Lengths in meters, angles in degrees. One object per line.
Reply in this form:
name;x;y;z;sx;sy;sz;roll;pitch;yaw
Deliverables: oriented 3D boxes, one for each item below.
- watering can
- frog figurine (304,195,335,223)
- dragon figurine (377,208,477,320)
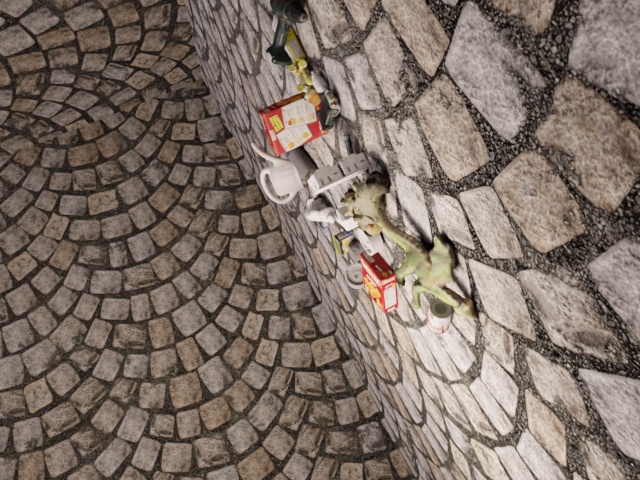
watering can;-0.182;-0.329;2.428;0.106;0.224;0.341;-102;-6;-61
frog figurine;0.007;-0.116;2.311;0.162;0.121;0.137;49;-165;25
dragon figurine;0.305;0.050;1.450;0.413;0.123;0.239;61;150;9
